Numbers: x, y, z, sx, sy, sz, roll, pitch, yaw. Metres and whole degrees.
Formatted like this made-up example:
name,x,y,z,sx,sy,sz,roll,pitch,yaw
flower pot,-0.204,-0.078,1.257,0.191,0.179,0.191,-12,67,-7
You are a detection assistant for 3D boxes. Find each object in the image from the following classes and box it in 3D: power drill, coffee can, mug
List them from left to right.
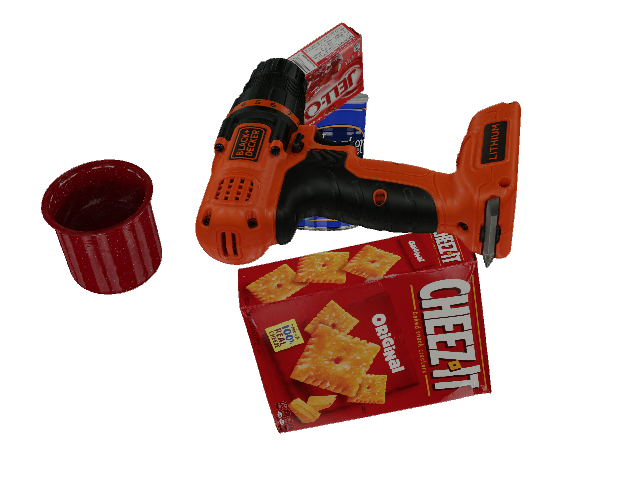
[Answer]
name,x,y,z,sx,sy,sz,roll,pitch,yaw
mug,-0.186,-0.016,0.914,0.093,0.081,0.117,-21,47,-14
coffee can,-0.005,-0.089,1.144,0.103,0.140,0.103,3,12,-1
power drill,0.028,-0.052,0.660,0.188,0.057,0.184,2,43,9

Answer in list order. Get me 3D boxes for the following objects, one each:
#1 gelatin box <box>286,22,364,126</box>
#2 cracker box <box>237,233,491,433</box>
name,x,y,z,sx,sy,sz,roll,pitch,yaw
gelatin box,-0.002,-0.141,0.948,0.089,0.030,0.073,-36,-27,-17
cracker box,0.044,0.086,0.994,0.213,0.164,0.072,-11,35,2
